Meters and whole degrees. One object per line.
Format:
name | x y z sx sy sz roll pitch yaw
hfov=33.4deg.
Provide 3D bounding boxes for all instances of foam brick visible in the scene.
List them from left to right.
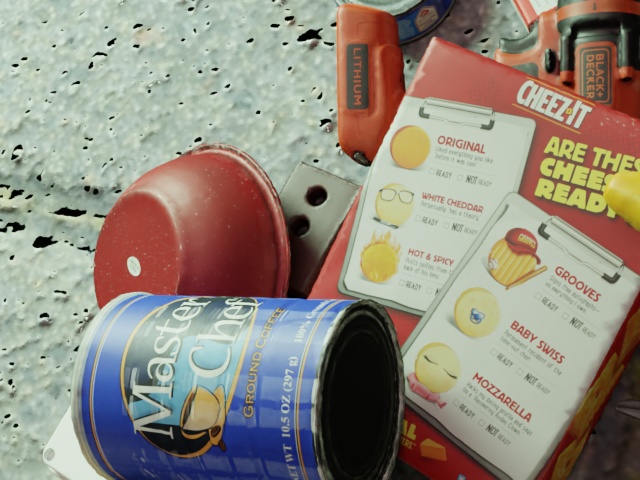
foam brick | -0.004 0.001 0.674 0.053 0.051 0.078 24 78 29

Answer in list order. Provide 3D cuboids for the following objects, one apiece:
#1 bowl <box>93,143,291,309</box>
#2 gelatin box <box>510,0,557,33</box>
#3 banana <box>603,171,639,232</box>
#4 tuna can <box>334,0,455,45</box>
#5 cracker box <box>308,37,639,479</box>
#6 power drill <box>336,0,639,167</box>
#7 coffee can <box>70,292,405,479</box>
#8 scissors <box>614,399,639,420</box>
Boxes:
bowl | -0.092 0.017 0.659 0.162 0.055 0.162 -7 81 45
gelatin box | 0.165 -0.180 0.700 0.089 0.030 0.073 -26 60 10
banana | 0.232 -0.015 0.476 0.198 0.037 0.069 -12 71 15
tuna can | 0.050 -0.180 0.742 0.086 0.033 0.086 -8 65 18
cracker box | 0.094 0.022 0.583 0.164 0.072 0.214 29 97 26
power drill | 0.104 -0.117 0.658 0.188 0.057 0.184 -1 85 24
coffee can | -0.040 0.079 0.546 0.140 0.102 0.103 0 68 27
scissors | 0.253 0.088 0.505 0.202 0.016 0.096 28 77 29
